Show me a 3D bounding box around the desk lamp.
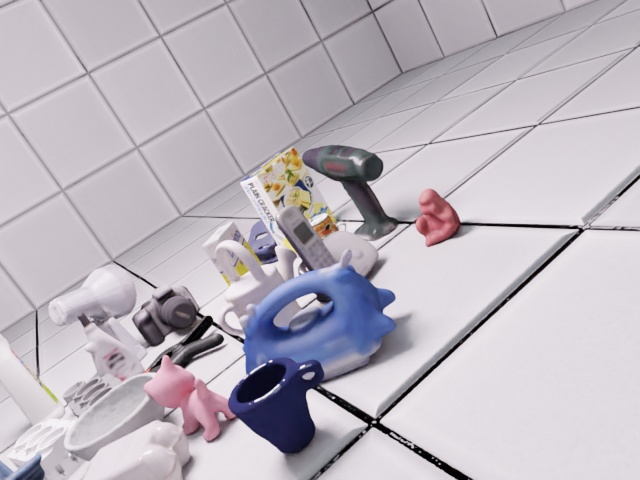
[{"bbox_3d":[-0.471,0.183,1.241,0.117,0.214,0.203,-20,19,30],"label":"desk lamp"}]

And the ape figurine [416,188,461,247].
[{"bbox_3d":[0.198,-0.046,0.984,0.076,0.092,0.077,-37,18,-21],"label":"ape figurine"}]

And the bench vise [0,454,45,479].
[{"bbox_3d":[-0.405,0.310,0.742,0.206,0.220,0.122,-20,20,32],"label":"bench vise"}]

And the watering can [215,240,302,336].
[{"bbox_3d":[-0.104,0.078,0.957,0.100,0.194,0.173,-19,20,33],"label":"watering can"}]

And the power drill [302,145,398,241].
[{"bbox_3d":[0.065,-0.104,1.178,0.076,0.209,0.228,-38,18,-24],"label":"power drill"}]

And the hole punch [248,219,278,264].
[{"bbox_3d":[-0.130,0.002,1.411,0.108,0.091,0.101,-19,20,34],"label":"hole punch"}]

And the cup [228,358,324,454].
[{"bbox_3d":[-0.035,0.194,0.670,0.117,0.095,0.091,-27,17,9],"label":"cup"}]

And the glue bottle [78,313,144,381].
[{"bbox_3d":[-0.428,0.217,1.139,0.037,0.173,0.078,-9,26,50],"label":"glue bottle"}]

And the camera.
[{"bbox_3d":[-0.342,0.162,1.284,0.143,0.101,0.136,-37,18,-22],"label":"camera"}]

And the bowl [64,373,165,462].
[{"bbox_3d":[-0.302,0.288,0.890,0.167,0.075,0.167,-27,17,9],"label":"bowl"}]

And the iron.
[{"bbox_3d":[-0.027,0.116,0.804,0.258,0.141,0.118,-25,17,16],"label":"iron"}]

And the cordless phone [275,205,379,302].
[{"bbox_3d":[0.009,0.004,0.998,0.093,0.185,0.148,-14,23,43],"label":"cordless phone"}]

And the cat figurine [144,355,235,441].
[{"bbox_3d":[-0.194,0.220,0.826,0.127,0.118,0.067,-12,24,46],"label":"cat figurine"}]

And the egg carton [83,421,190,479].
[{"bbox_3d":[-0.245,0.305,0.749,0.150,0.069,0.107,-28,16,6],"label":"egg carton"}]
